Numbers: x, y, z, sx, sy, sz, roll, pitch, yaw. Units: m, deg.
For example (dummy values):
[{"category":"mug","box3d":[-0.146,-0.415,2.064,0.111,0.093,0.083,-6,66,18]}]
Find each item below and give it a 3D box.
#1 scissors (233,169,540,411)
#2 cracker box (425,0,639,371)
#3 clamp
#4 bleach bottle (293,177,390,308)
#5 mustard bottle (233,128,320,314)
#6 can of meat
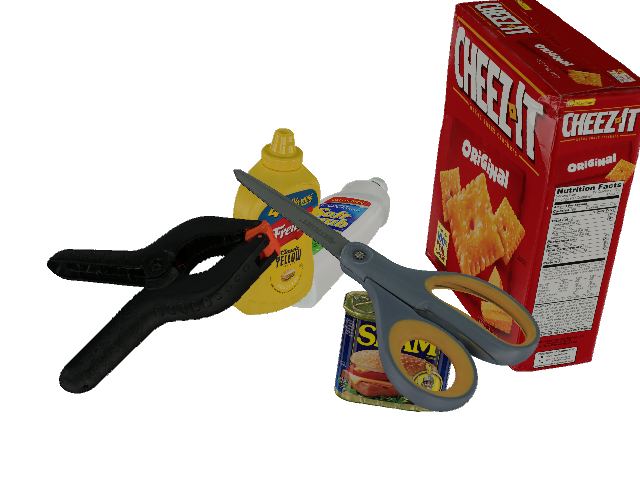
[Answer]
[{"category":"scissors","box3d":[0.019,0.027,0.584,0.202,0.096,0.016,23,-39,13]},{"category":"cracker box","box3d":[0.140,-0.040,0.751,0.072,0.214,0.164,-8,34,-16]},{"category":"clamp","box3d":[-0.110,0.037,0.726,0.171,0.120,0.039,-17,-35,11]},{"category":"bleach bottle","box3d":[0.010,-0.012,1.321,0.103,0.068,0.250,14,36,24]},{"category":"mustard bottle","box3d":[-0.044,-0.022,1.076,0.096,0.192,0.058,-18,37,-36]},{"category":"can of meat","box3d":[0.065,0.097,0.924,0.102,0.084,0.057,9,17,3]}]
